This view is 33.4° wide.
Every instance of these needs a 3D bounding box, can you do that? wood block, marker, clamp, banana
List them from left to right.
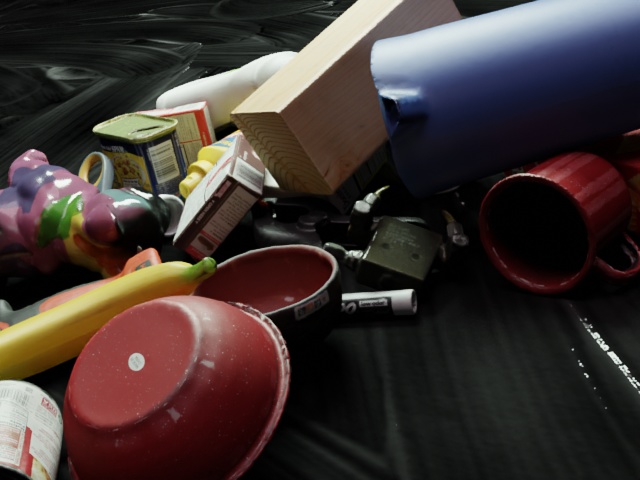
[{"bbox_3d":[-0.164,0.055,0.726,0.197,0.037,0.070,-26,-13,-11],"label":"banana"},{"bbox_3d":[-0.006,0.001,0.903,0.172,0.039,0.120,12,29,39],"label":"clamp"},{"bbox_3d":[0.013,0.050,0.807,0.121,0.020,0.020,-4,25,19],"label":"marker"},{"bbox_3d":[0.033,-0.142,0.955,0.206,0.090,0.090,-45,26,-21],"label":"wood block"}]

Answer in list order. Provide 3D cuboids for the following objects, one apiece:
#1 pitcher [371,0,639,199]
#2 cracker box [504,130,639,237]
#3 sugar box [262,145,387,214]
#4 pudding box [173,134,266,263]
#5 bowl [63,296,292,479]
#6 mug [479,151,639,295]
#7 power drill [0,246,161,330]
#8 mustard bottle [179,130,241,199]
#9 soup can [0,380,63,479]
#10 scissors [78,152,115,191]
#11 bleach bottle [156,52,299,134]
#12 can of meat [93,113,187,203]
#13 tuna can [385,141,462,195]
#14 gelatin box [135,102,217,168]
[{"bbox_3d":[0.173,-0.125,0.840,0.243,0.145,0.149,-14,44,19],"label":"pitcher"},{"bbox_3d":[0.279,-0.072,0.879,0.164,0.072,0.214,-24,25,-24],"label":"cracker box"},{"bbox_3d":[0.021,-0.092,1.032,0.094,0.048,0.176,8,50,40],"label":"sugar box"},{"bbox_3d":[-0.090,-0.039,0.976,0.090,0.039,0.113,-50,14,19],"label":"pudding box"},{"bbox_3d":[-0.101,0.090,0.655,0.162,0.055,0.162,-18,45,18],"label":"bowl"},{"bbox_3d":[0.187,-0.010,0.786,0.117,0.093,0.081,38,41,21],"label":"mug"},{"bbox_3d":[-0.197,0.077,0.803,0.187,0.057,0.184,-16,30,-10],"label":"power drill"},{"bbox_3d":[-0.069,-0.088,1.106,0.096,0.058,0.191,12,34,44],"label":"mustard bottle"},{"bbox_3d":[-0.196,0.138,0.655,0.068,0.068,0.102,-14,23,-2],"label":"soup can"},{"bbox_3d":[-0.206,-0.036,1.054,0.202,0.016,0.096,15,78,48],"label":"scissors"},{"bbox_3d":[-0.088,-0.162,1.183,0.102,0.068,0.251,-26,10,-29],"label":"bleach bottle"},{"bbox_3d":[-0.183,-0.081,1.114,0.057,0.084,0.102,-29,28,-34],"label":"can of meat"},{"bbox_3d":[0.104,-0.087,0.982,0.086,0.086,0.034,-17,22,-11],"label":"tuna can"},{"bbox_3d":[-0.160,-0.109,1.177,0.089,0.073,0.030,-7,23,14],"label":"gelatin box"}]
